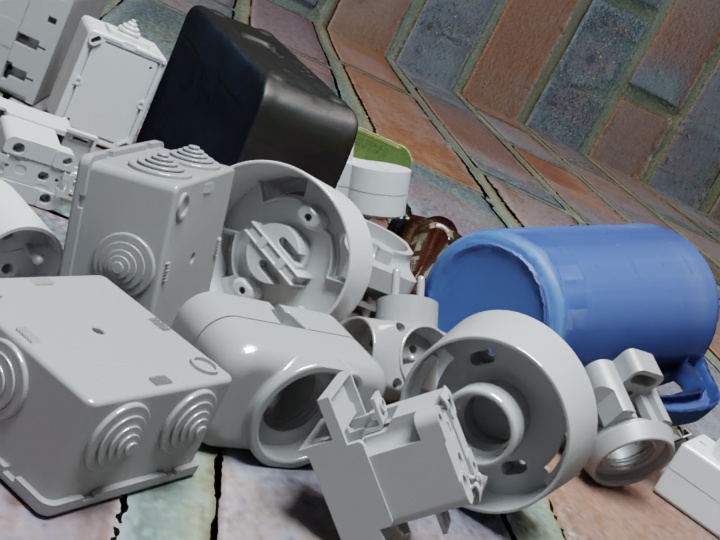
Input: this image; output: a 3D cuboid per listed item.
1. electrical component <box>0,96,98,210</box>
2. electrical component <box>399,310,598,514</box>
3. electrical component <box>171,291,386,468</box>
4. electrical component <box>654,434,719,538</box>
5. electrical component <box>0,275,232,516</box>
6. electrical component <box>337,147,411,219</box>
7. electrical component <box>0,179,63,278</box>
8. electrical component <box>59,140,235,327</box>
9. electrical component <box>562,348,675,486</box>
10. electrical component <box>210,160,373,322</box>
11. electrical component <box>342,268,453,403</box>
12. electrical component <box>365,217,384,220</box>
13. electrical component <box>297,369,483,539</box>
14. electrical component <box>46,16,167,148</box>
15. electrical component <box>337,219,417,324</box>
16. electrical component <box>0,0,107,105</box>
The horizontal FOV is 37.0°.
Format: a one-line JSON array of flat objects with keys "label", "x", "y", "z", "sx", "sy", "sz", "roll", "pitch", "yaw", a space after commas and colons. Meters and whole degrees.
[{"label": "electrical component", "x": -0.202, "y": -0.070, "z": 0.651, "sx": 0.081, "sy": 0.042, "sz": 0.063, "roll": 17, "pitch": 20, "yaw": -31}, {"label": "electrical component", "x": 0.070, "y": 0.072, "z": 0.545, "sx": 0.099, "sy": 0.099, "sz": 0.064, "roll": 33, "pitch": 22, "yaw": 20}, {"label": "electrical component", "x": -0.039, "y": 0.052, "z": 0.501, "sx": 0.095, "sy": 0.053, "sz": 0.059, "roll": 13, "pitch": 20, "yaw": -40}, {"label": "electrical component", "x": 0.240, "y": 0.126, "z": 0.683, "sx": 0.066, "sy": 0.076, "sz": 0.047, "roll": 36, "pitch": 18, "yaw": 28}, {"label": "electrical component", "x": -0.111, "y": 0.043, "z": 0.422, "sx": 0.100, "sy": 0.048, "sz": 0.100, "roll": 34, "pitch": 17, "yaw": 24}, {"label": "electrical component", "x": -0.025, "y": -0.091, "z": 0.882, "sx": 0.138, "sy": 0.073, "sz": 0.052, "roll": 12, "pitch": 15, "yaw": 17}, {"label": "electrical component", "x": -0.182, "y": -0.021, "z": 0.523, "sx": 0.043, "sy": 0.043, "sz": 0.081, "roll": 10, "pitch": 23, "yaw": -47}, {"label": "electrical component", "x": -0.103, "y": -0.012, "z": 0.524, "sx": 0.048, "sy": 0.099, "sz": 0.100, "roll": 16, "pitch": 14, "yaw": 8}, {"label": "electrical component", "x": 0.158, "y": 0.095, "z": 0.662, "sx": 0.058, "sy": 0.078, "sz": 0.057, "roll": 17, "pitch": 39, "yaw": -32}, {"label": "electrical component", "x": -0.045, "y": -0.009, "z": 0.614, "sx": 0.099, "sy": 0.099, "sz": 0.064, "roll": 34, "pitch": 11, "yaw": 23}, {"label": "electrical component", "x": 0.027, "y": 0.038, "z": 0.622, "sx": 0.077, "sy": 0.079, "sz": 0.044, "roll": 17, "pitch": -22, "yaw": -34}, {"label": "electrical component", "x": 0.000, "y": -0.063, "z": 0.963, "sx": 0.062, "sy": 0.048, "sz": 0.048, "roll": 24, "pitch": 14, "yaw": -38}, {"label": "electrical component", "x": 0.015, "y": 0.081, "z": 0.454, "sx": 0.042, "sy": 0.064, "sz": 0.081, "roll": -47, "pitch": 117, "yaw": -75}, {"label": "electrical component", "x": -0.192, "y": -0.148, "z": 0.818, "sx": 0.062, "sy": 0.096, "sz": 0.061, "roll": 19, "pitch": 17, "yaw": -29}, {"label": "electrical component", "x": 0.000, "y": 0.000, "z": 0.732, "sx": 0.050, "sy": 0.055, "sz": 0.089, "roll": 22, "pitch": 16, "yaw": -18}, {"label": "electrical component", "x": -0.262, "y": -0.199, "z": 0.880, "sx": 0.062, "sy": 0.089, "sz": 0.150, "roll": 25, "pitch": 16, "yaw": -9}]
